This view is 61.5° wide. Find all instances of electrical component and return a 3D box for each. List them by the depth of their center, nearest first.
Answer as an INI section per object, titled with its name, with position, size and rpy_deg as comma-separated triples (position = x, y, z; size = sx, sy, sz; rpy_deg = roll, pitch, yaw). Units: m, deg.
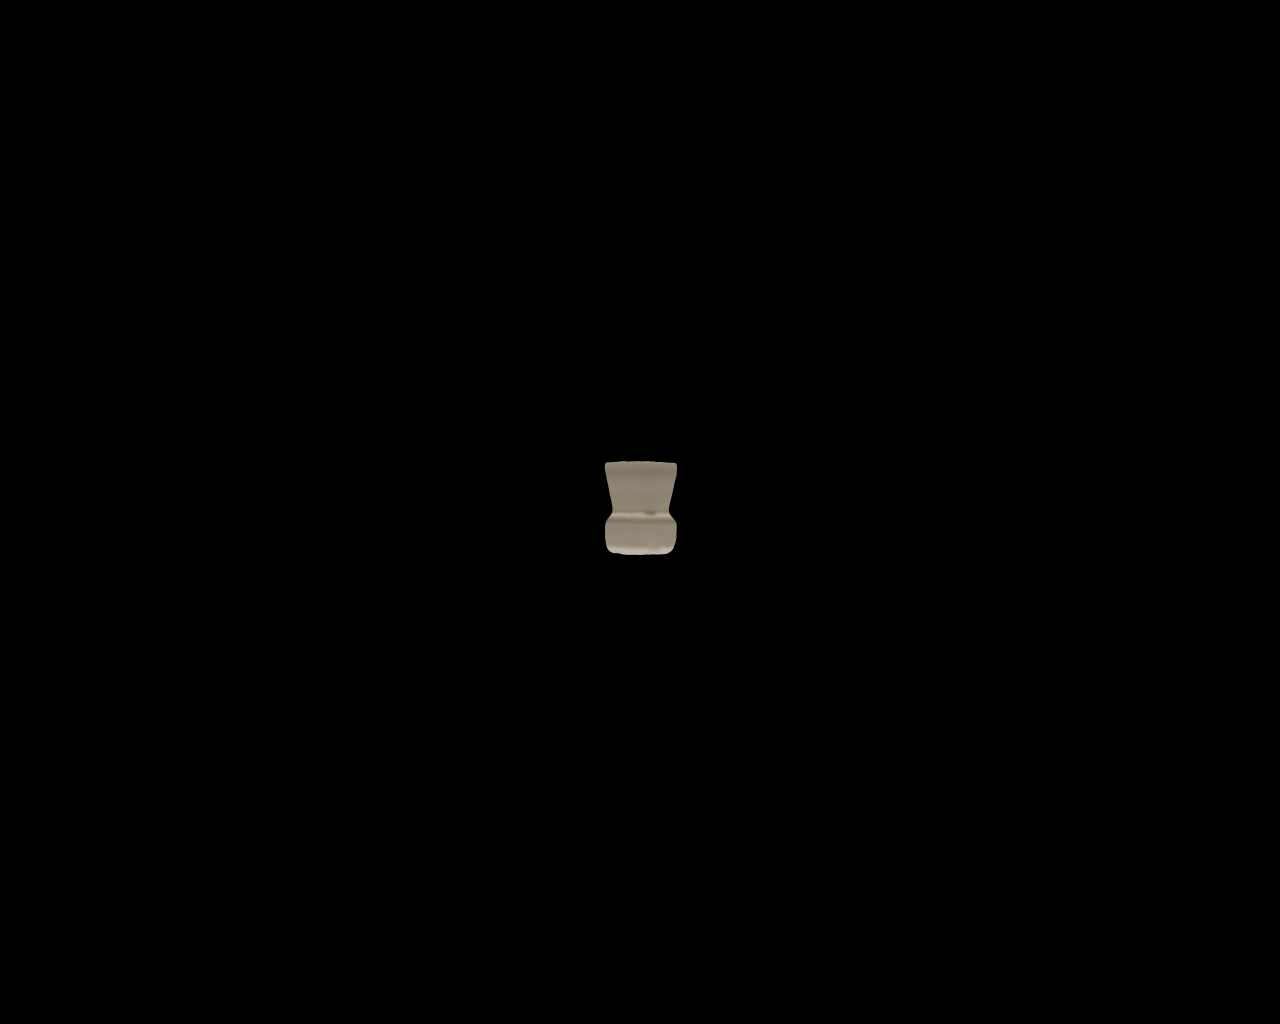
[electrical component]
position = 0.001, -0.003, 0.650
size = 0.045, 0.055, 0.045
rpy_deg = 0, 0, 0
